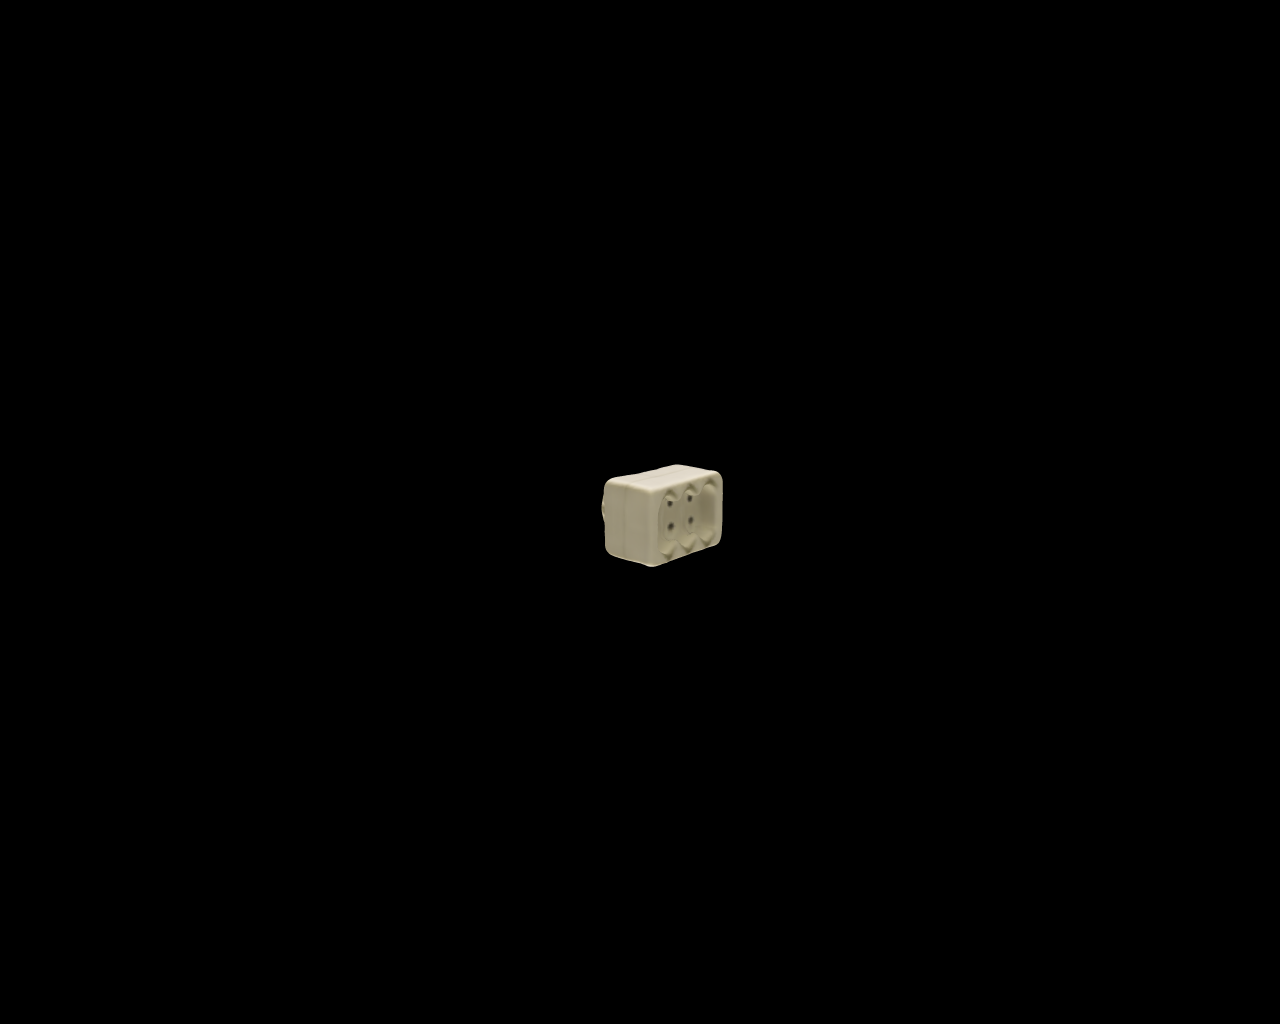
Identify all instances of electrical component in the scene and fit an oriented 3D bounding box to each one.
[{"bbox_3d":[0.001,-0.003,0.650,0.077,0.047,0.066,14,20,42],"label":"electrical component"}]
